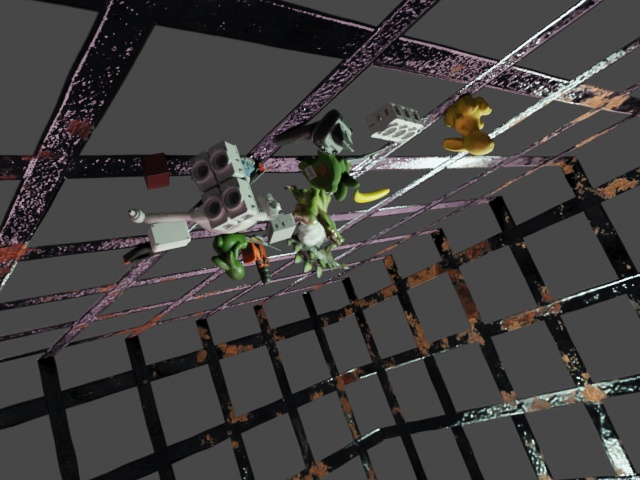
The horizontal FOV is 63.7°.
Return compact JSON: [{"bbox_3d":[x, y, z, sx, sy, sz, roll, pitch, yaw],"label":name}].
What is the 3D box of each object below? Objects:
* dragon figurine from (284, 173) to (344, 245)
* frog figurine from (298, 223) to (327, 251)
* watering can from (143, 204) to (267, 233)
[{"bbox_3d":[0.005,-0.085,1.685,0.121,0.246,0.408,-31,163,18],"label":"dragon figurine"},{"bbox_3d":[-0.040,-0.049,2.121,0.136,0.125,0.157,-44,125,12],"label":"frog figurine"},{"bbox_3d":[-0.317,-0.071,1.516,0.347,0.104,0.224,0,-178,9],"label":"watering can"}]
